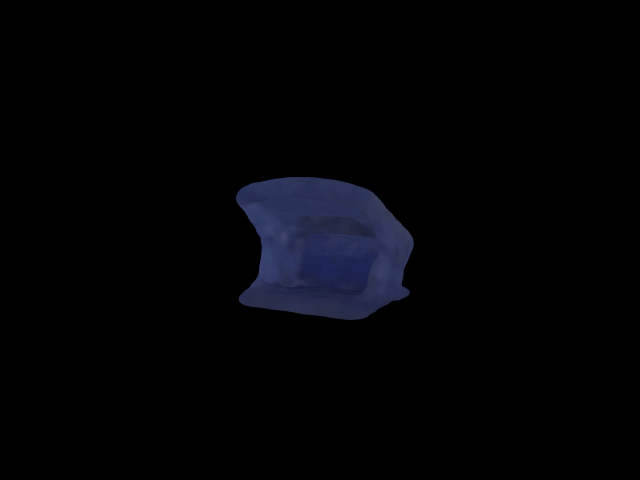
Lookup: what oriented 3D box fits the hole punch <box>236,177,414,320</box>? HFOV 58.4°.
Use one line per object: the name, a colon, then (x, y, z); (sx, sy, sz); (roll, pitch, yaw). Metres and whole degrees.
hole punch: (0.004, 0.001, 0.400); (0.108, 0.091, 0.101); (4, 8, 28)
